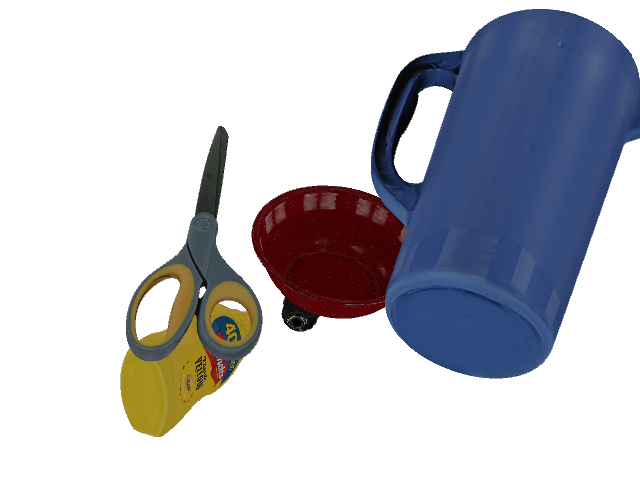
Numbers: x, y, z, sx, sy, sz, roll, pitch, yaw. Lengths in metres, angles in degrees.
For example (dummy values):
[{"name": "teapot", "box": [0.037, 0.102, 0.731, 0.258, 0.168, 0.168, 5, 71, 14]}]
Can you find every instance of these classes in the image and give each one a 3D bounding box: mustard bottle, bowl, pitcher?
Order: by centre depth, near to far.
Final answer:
[{"name": "pitcher", "box": [0.119, -0.035, 0.725, 0.149, 0.242, 0.145, -19, -54, 45]}, {"name": "bowl", "box": [0.014, 0.020, 0.975, 0.162, 0.055, 0.162, 7, 40, -6]}, {"name": "mustard bottle", "box": [-0.125, 0.116, 1.091, 0.058, 0.096, 0.191, 10, 23, 26]}]

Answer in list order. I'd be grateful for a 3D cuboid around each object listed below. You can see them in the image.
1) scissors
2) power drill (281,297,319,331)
[{"name": "scissors", "box": [-0.065, 0.004, 0.729, 0.096, 0.201, 0.016, 20, -36, 7]}, {"name": "power drill", "box": [0.055, 0.045, 1.207, 0.188, 0.057, 0.184, 0, 29, 10]}]
